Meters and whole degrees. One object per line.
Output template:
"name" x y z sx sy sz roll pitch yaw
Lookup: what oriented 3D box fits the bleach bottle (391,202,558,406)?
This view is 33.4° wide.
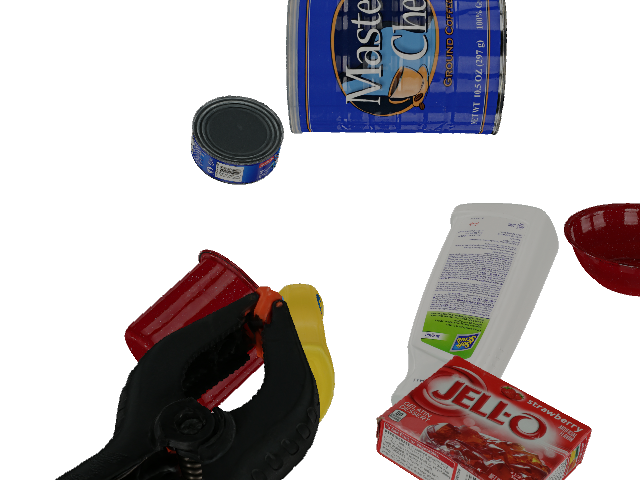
"bleach bottle" 0.118 0.074 0.904 0.103 0.068 0.250 2 45 36

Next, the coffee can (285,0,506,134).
"coffee can" 0.050 -0.124 0.726 0.140 0.103 0.103 1 0 3

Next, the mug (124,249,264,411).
"mug" -0.087 0.065 0.746 0.081 0.093 0.117 -43 33 -20

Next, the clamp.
"clamp" -0.041 0.087 0.397 0.120 0.039 0.171 24 49 17

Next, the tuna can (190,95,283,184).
"tuna can" -0.079 -0.094 1.004 0.086 0.086 0.034 0 -37 -12

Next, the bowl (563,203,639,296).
"bowl" 0.344 0.015 1.156 0.162 0.055 0.162 -2 26 1

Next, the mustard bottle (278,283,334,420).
"mustard bottle" -0.022 0.101 1.121 0.058 0.096 0.191 -2 27 -4

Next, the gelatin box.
"gelatin box" 0.085 0.105 0.566 0.089 0.030 0.073 28 40 31
